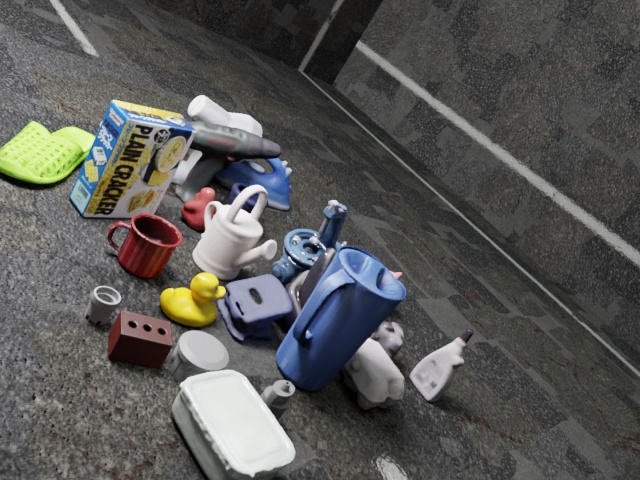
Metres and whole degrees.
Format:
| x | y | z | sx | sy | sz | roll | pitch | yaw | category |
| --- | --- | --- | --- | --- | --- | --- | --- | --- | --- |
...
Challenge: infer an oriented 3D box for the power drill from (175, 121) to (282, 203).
| x | y | z | sx | sy | sz | roll | pitch | yaw | category |
| --- | --- | --- | --- | --- | --- | --- | --- | --- | --- |
| -0.228 | -0.169 | 1.306 | 0.230 | 0.208 | 0.075 | 19 | 26 | -32 | power drill |

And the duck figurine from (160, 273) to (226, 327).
| x | y | z | sx | sy | sz | roll | pitch | yaw | category |
| --- | --- | --- | --- | --- | --- | --- | --- | --- | --- |
| -0.208 | 0.091 | 0.960 | 0.105 | 0.086 | 0.077 | 17 | 27 | -37 | duck figurine |

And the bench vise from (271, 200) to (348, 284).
| x | y | z | sx | sy | sz | roll | pitch | yaw | category |
| --- | --- | --- | --- | --- | --- | --- | --- | --- | --- |
| 0.002 | -0.003 | 1.270 | 0.121 | 0.219 | 0.208 | 38 | 22 | 10 | bench vise |

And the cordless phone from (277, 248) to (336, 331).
| x | y | z | sx | sy | sz | roll | pitch | yaw | category |
| --- | --- | --- | --- | --- | --- | --- | --- | --- | --- |
| -0.008 | 0.086 | 1.118 | 0.094 | 0.185 | 0.148 | 35 | 22 | 2 | cordless phone |

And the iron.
| x | y | z | sx | sy | sz | roll | pitch | yaw | category |
| --- | --- | --- | --- | --- | --- | --- | --- | --- | --- |
| -0.164 | -0.189 | 1.528 | 0.259 | 0.141 | 0.118 | 26 | 23 | -19 | iron |

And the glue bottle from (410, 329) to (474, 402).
| x | y | z | sx | sy | sz | roll | pitch | yaw | category |
| --- | --- | --- | --- | --- | --- | --- | --- | --- | --- |
| 0.258 | 0.248 | 1.172 | 0.037 | 0.173 | 0.078 | 11 | 31 | -45 | glue bottle |

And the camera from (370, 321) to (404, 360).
| x | y | z | sx | sy | sz | roll | pitch | yaw | category |
| --- | --- | --- | --- | --- | --- | --- | --- | --- | --- |
| 0.109 | 0.173 | 1.216 | 0.143 | 0.100 | 0.137 | 32 | 22 | -4 | camera |

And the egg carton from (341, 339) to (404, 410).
| x | y | z | sx | sy | sz | roll | pitch | yaw | category |
| --- | --- | --- | --- | --- | --- | --- | --- | --- | --- |
| 0.088 | 0.247 | 1.076 | 0.108 | 0.069 | 0.150 | 12 | 31 | -44 | egg carton |

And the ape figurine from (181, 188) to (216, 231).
| x | y | z | sx | sy | sz | roll | pitch | yaw | category |
| --- | --- | --- | --- | --- | --- | --- | --- | --- | --- |
| -0.252 | -0.073 | 1.229 | 0.078 | 0.092 | 0.076 | 15 | 28 | -39 | ape figurine |

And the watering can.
| x | y | z | sx | sy | sz | roll | pitch | yaw | category |
| --- | --- | --- | --- | --- | --- | --- | --- | --- | --- |
| -0.156 | -0.020 | 1.118 | 0.173 | 0.194 | 0.101 | 34 | 22 | 1 | watering can |

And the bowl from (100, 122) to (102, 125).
| x | y | z | sx | sy | sz | roll | pitch | yaw | category |
| --- | --- | --- | --- | --- | --- | --- | --- | --- | --- |
| -0.418 | -0.195 | 1.274 | 0.168 | 0.074 | 0.167 | 29 | 22 | -13 | bowl |

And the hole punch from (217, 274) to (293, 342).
| x | y | z | sx | sy | sz | roll | pitch | yaw | category |
| --- | --- | --- | --- | --- | --- | --- | --- | --- | --- |
| -0.116 | 0.117 | 1.028 | 0.101 | 0.091 | 0.108 | 12 | 30 | -43 | hole punch |

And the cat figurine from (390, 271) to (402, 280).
| x | y | z | sx | sy | sz | roll | pitch | yaw | category |
| --- | --- | --- | --- | --- | --- | --- | --- | --- | --- |
| 0.149 | 0.120 | 1.358 | 0.067 | 0.117 | 0.128 | 34 | 22 | -1 | cat figurine |

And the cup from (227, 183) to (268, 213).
| x | y | z | sx | sy | sz | roll | pitch | yaw | category |
| --- | --- | --- | --- | --- | --- | --- | --- | --- | --- |
| -0.175 | -0.074 | 1.337 | 0.091 | 0.095 | 0.118 | 37 | 22 | 7 | cup |

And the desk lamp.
| x | y | z | sx | sy | sz | roll | pitch | yaw | category |
| --- | --- | --- | --- | --- | --- | --- | --- | --- | --- |
| -0.269 | -0.229 | 1.366 | 0.204 | 0.213 | 0.117 | 15 | 29 | -40 | desk lamp |
